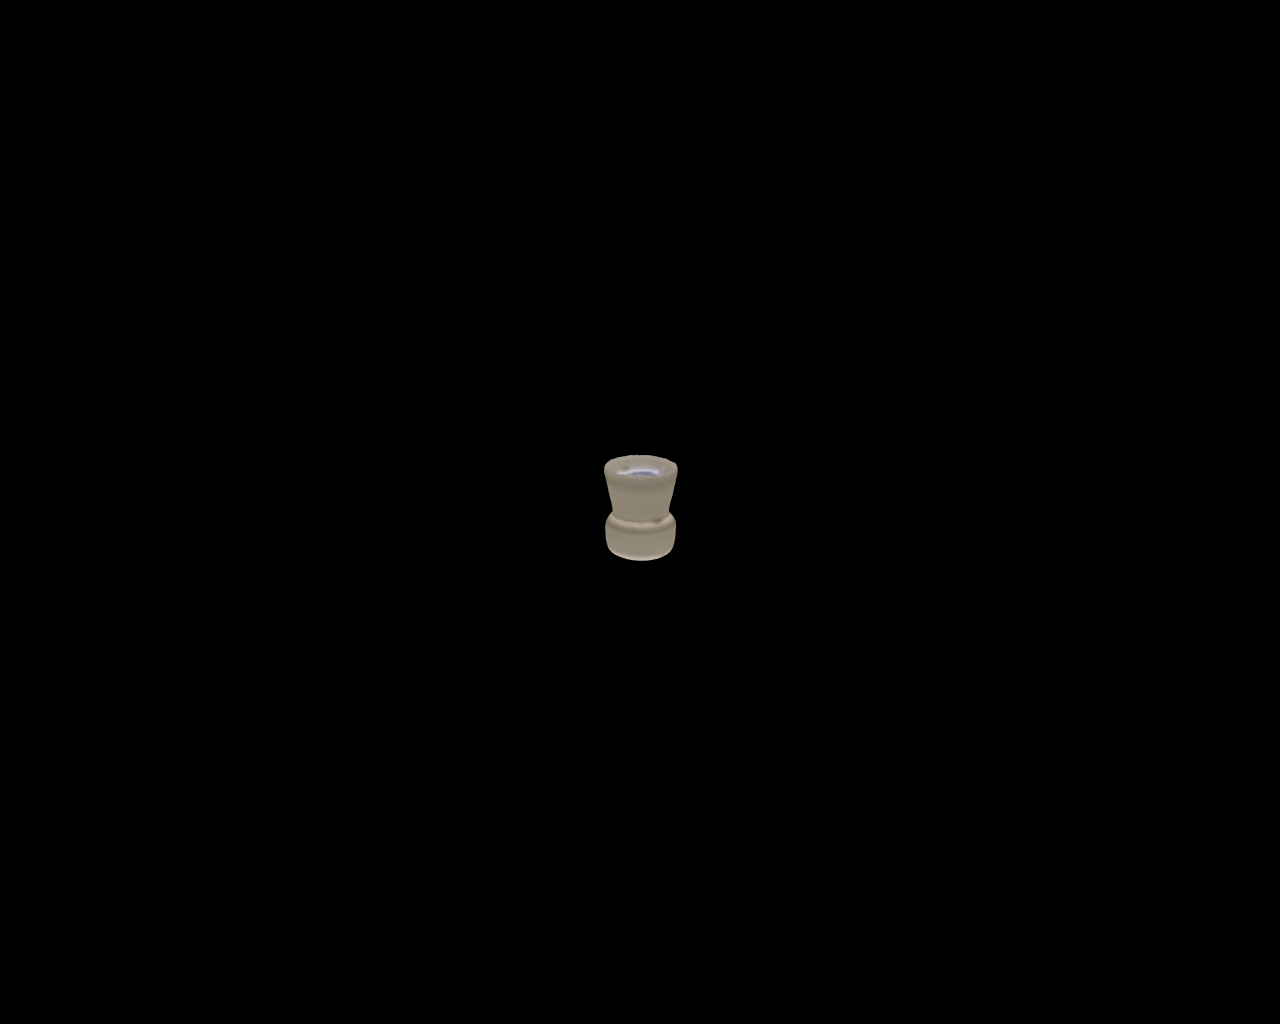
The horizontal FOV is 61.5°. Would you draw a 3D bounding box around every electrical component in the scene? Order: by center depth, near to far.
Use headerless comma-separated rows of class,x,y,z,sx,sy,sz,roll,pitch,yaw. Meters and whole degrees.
electrical component,0.001,-0.003,0.650,0.045,0.055,0.045,0,21,0
